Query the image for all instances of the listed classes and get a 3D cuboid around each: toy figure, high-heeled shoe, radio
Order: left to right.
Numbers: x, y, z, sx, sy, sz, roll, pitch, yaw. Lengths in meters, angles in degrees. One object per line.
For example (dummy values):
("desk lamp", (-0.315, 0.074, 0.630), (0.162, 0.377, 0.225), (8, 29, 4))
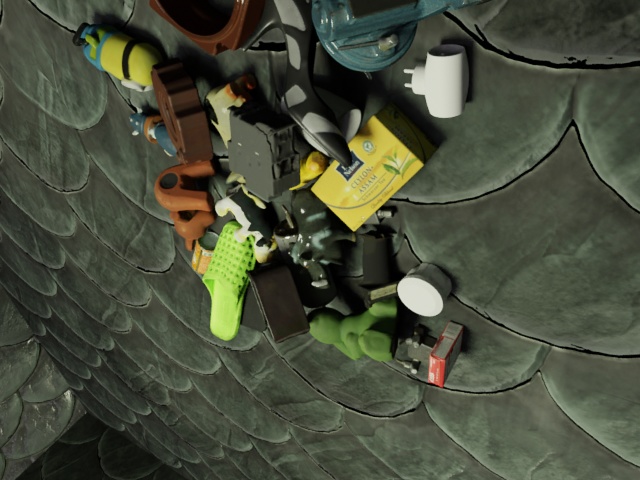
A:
("toy figure", (-0.363, -0.336, 0.967), (0.180, 0.082, 0.089), (37, 144, 13))
("toy figure", (-0.310, -0.209, 1.054), (0.155, 0.064, 0.057), (31, 178, 23))
("radio", (-0.082, 0.111, 1.012), (0.229, 0.073, 0.131), (170, 81, -82))
("high-heeled shoe", (0.004, -0.226, 0.699), (0.145, 0.086, 0.248), (-39, 88, 10))

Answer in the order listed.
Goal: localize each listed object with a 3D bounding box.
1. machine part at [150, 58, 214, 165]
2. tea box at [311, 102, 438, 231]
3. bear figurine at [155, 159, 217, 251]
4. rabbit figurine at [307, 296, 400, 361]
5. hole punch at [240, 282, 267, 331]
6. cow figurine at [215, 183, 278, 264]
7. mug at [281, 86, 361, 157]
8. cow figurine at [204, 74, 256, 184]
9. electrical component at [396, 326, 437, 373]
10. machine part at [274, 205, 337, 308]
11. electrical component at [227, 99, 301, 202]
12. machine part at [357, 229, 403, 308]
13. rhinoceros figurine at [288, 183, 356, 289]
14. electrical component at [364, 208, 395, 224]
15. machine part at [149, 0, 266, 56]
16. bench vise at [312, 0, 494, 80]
("machine part", (-0.240, -0.218, 0.926), (0.179, 0.056, 0.179), (56, 158, 37))
("tea box", (0.076, -0.103, 0.781), (0.098, 0.068, 0.169), (43, 134, 1))
("bear figurine", (-0.254, -0.066, 1.100), (0.132, 0.120, 0.195), (-5, 148, 8))
("rabbit figurine", (0.062, 0.161, 1.013), (0.170, 0.121, 0.159), (7, 158, 14))
("hole punch", (-0.132, 0.130, 1.200), (0.142, 0.092, 0.115), (15, 107, 36))
("cow figurine", (-0.120, -0.032, 1.043), (0.098, 0.068, 0.167), (-19, 112, 42))
("mug", (-0.002, -0.180, 0.800), (0.107, 0.081, 0.109), (39, 170, 17))
("cow figurine", (-0.129, -0.168, 0.909), (0.127, 0.085, 0.194), (-9, 121, 39))
("electrical component", (0.187, 0.210, 1.002), (0.078, 0.045, 0.102), (25, 138, 22))
("machine part", (-0.026, 0.042, 1.015), (0.079, 0.079, 0.242), (7, 128, 38))
("electrical component", (-0.084, -0.127, 0.801), (0.115, 0.058, 0.134), (33, 136, 39))
("machine part", (0.102, 0.046, 0.916), (0.039, 0.084, 0.138), (-130, 27, -61))
("rhinoceros figurine", (-0.002, -0.003, 0.911), (0.073, 0.112, 0.190), (38, 145, 51))
("electrical component", (0.076, -0.057, 0.877), (0.094, 0.021, 0.063), (4, 126, 41))
("machine part", (-0.156, -0.378, 0.739), (0.201, 0.087, 0.201), (39, 143, 6))
("bench vise", (0.081, -0.260, 0.595), (0.128, 0.224, 0.241), (62, 169, -14))
